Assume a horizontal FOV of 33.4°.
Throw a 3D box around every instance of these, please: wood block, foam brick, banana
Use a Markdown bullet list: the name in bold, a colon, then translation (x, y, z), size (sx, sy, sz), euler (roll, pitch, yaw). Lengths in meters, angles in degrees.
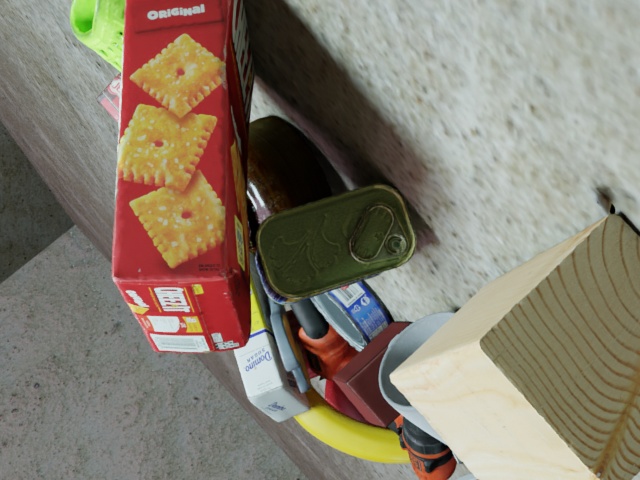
- **wood block**: translation (0.115, 0.068, 0.560), size (0.090, 0.090, 0.206), euler (49, 167, 4)
- **foam brick**: translation (0.059, 0.114, 0.908), size (0.053, 0.078, 0.051), euler (51, 166, -7)
- **banana**: translation (0.032, 0.192, 1.133), size (0.198, 0.069, 0.037), euler (32, -176, 6)

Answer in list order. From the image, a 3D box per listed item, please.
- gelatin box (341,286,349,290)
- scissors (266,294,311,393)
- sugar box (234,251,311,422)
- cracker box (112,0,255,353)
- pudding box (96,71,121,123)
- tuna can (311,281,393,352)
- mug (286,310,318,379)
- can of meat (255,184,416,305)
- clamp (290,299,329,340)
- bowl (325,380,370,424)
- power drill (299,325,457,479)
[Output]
- **gelatin box**: translation (-0.006, 0.001, 0.912), size (0.073, 0.030, 0.089), euler (55, 166, -19)
- **scissors**: translation (-0.039, 0.079, 1.104), size (0.202, 0.016, 0.096), euler (-108, -3, -59)
- **sugar box**: translation (-0.066, 0.094, 1.114), size (0.093, 0.048, 0.176), euler (53, -163, -60)
- **cracker box**: translation (-0.079, -0.051, 0.670), size (0.164, 0.072, 0.213), euler (90, 180, -70)
- **pudding box**: translation (-0.137, -0.103, 0.948), size (0.090, 0.039, 0.113), euler (49, -168, 7)
- **tuna can**: translation (0.027, 0.061, 0.963), size (0.086, 0.033, 0.086), euler (47, 167, 14)
- **mug**: translation (-0.042, 0.113, 1.212), size (0.093, 0.081, 0.117), euler (90, 161, -75)
- **can of meat**: translation (0.007, 0.006, 0.725), size (0.084, 0.102, 0.057), euler (124, 129, -80)
- **clamp**: translation (-0.060, -0.018, 1.015), size (0.165, 0.036, 0.210), euler (50, 167, 48)
- **bowl**: translation (0.055, 0.198, 1.214), size (0.162, 0.055, 0.162), euler (47, 167, 13)
- **power drill**: translation (0.060, 0.146, 1.044), size (0.188, 0.057, 0.184), euler (44, 163, 28)
